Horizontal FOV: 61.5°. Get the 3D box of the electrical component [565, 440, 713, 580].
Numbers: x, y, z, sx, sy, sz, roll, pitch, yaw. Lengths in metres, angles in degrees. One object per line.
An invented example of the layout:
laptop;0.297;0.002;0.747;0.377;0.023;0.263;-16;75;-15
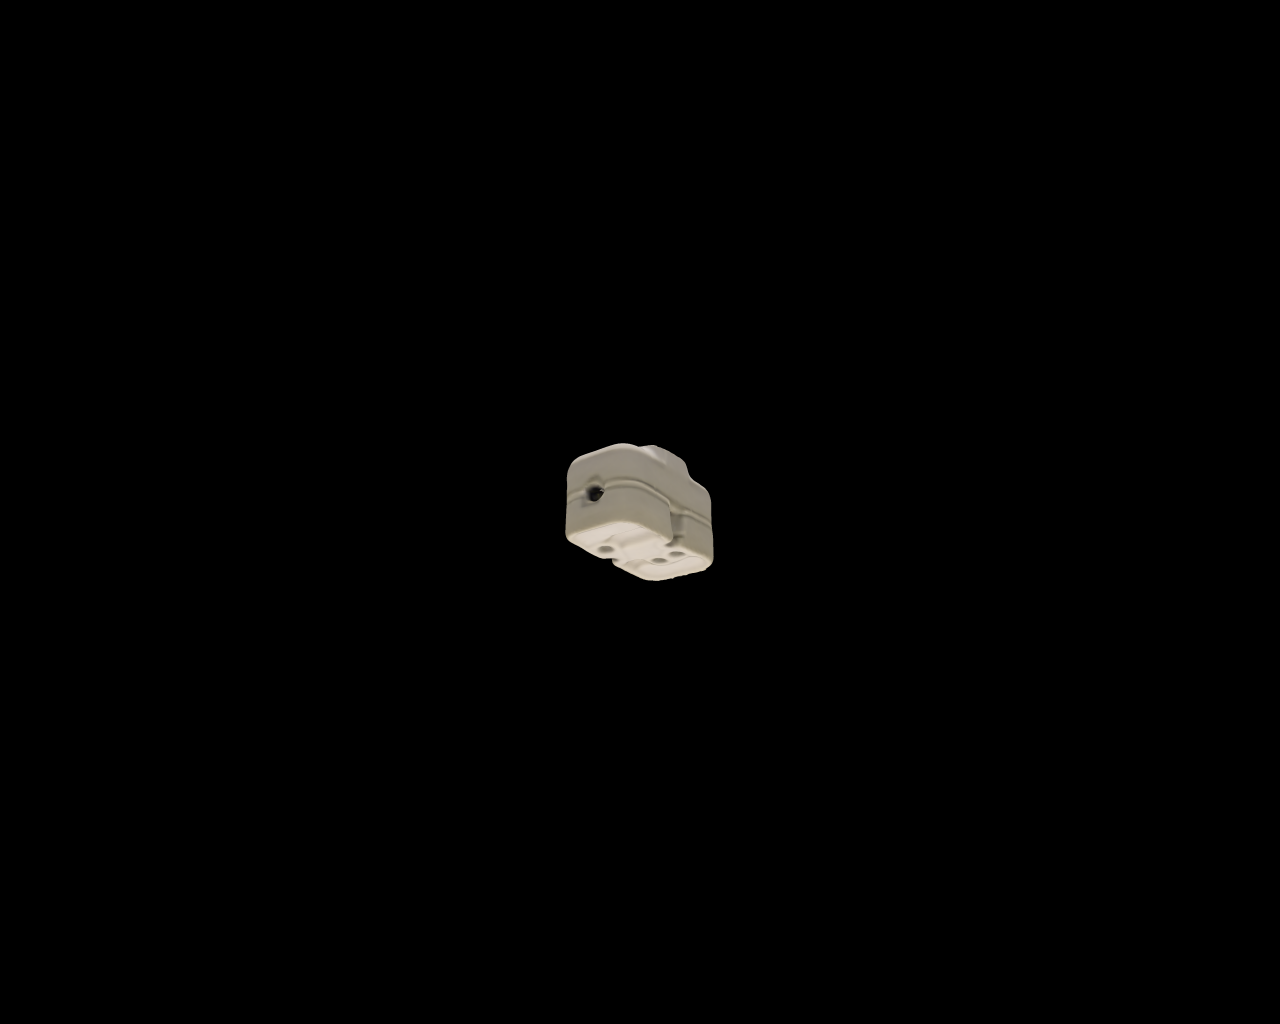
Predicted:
electrical component;0.001;-0.003;0.650;0.053;0.059;0.095;-17;-29;33
